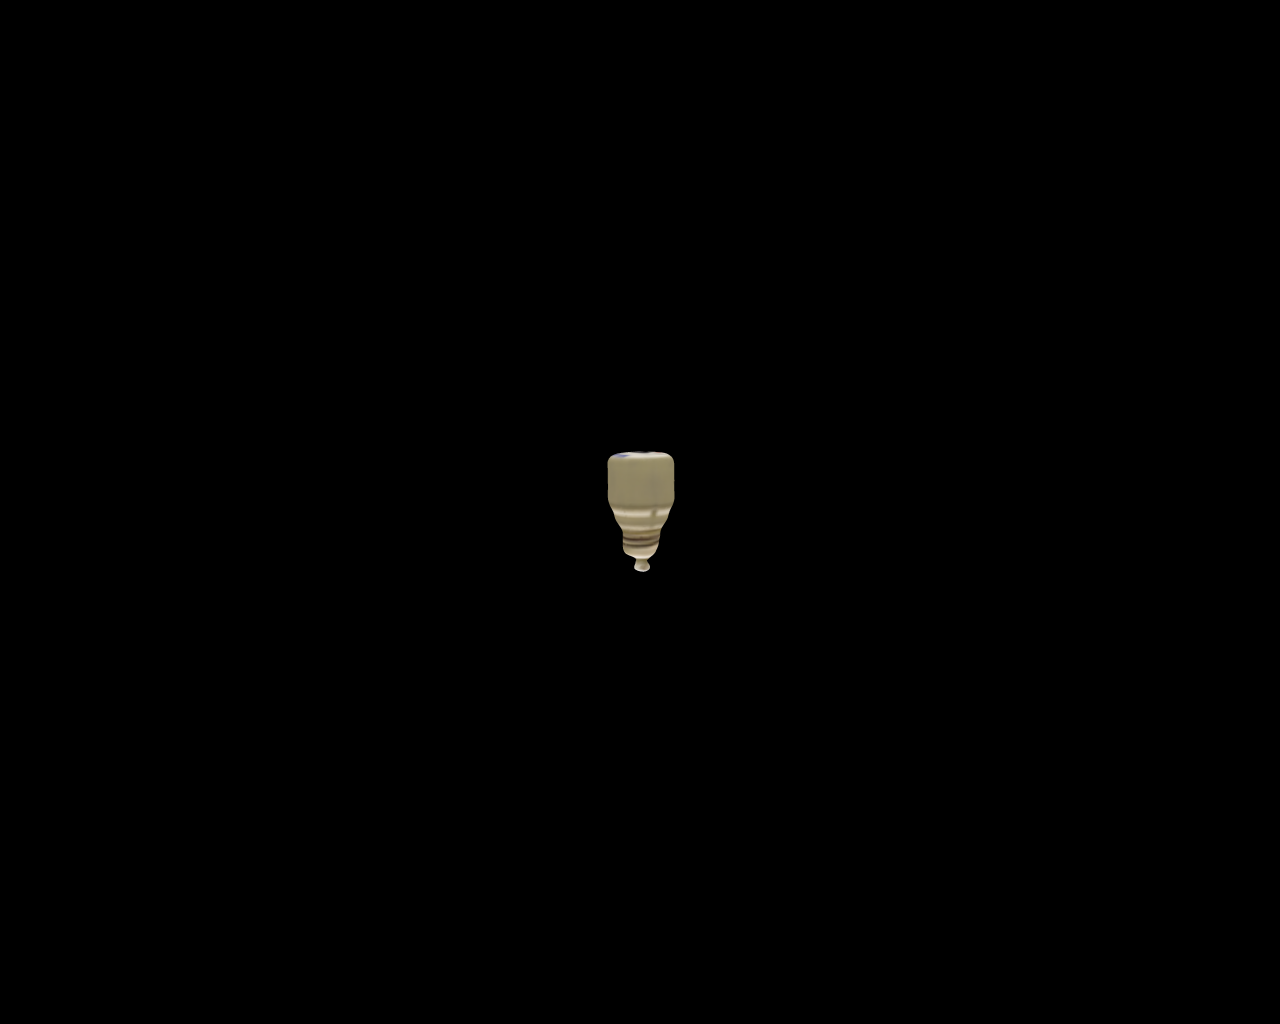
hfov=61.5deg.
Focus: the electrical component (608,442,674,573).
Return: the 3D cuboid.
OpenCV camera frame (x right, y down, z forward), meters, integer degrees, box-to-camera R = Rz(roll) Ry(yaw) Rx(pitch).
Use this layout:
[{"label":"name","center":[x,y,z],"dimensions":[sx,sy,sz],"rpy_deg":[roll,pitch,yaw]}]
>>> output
[{"label":"electrical component","center":[0.001,-0.003,0.650],"dimensions":[0.040,0.078,0.040],"rpy_deg":[0,8,0]}]
